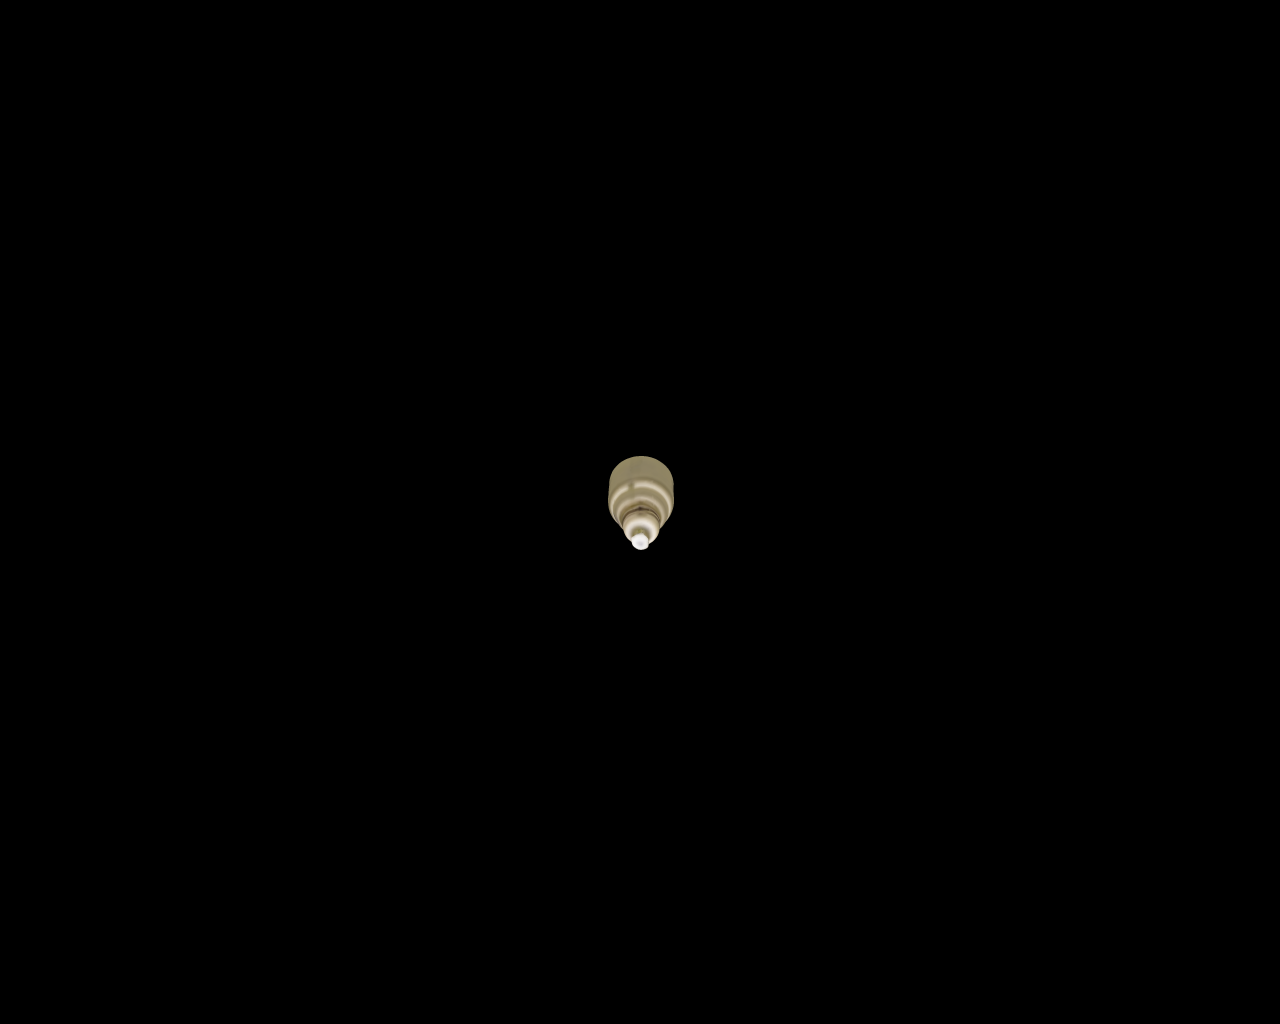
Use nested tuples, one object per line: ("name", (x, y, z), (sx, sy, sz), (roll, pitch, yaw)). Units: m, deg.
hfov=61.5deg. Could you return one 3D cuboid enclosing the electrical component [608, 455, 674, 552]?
("electrical component", (0.001, -0.003, 0.650), (0.040, 0.040, 0.078), (0, 32, 0))
